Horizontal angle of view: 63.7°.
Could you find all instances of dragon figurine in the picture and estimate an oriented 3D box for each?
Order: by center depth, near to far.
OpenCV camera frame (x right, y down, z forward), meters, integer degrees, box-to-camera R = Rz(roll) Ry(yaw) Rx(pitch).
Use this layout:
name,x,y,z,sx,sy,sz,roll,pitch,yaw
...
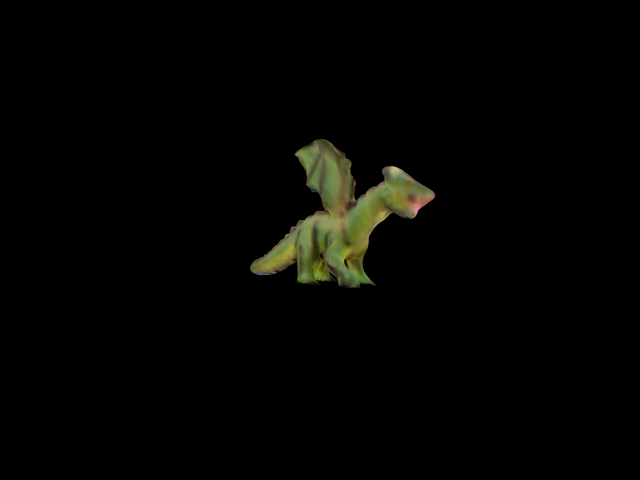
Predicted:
name,x,y,z,sx,sy,sz,roll,pitch,yaw
dragon figurine,0.003,-0.043,0.850,0.410,0.243,0.122,2,2,44
